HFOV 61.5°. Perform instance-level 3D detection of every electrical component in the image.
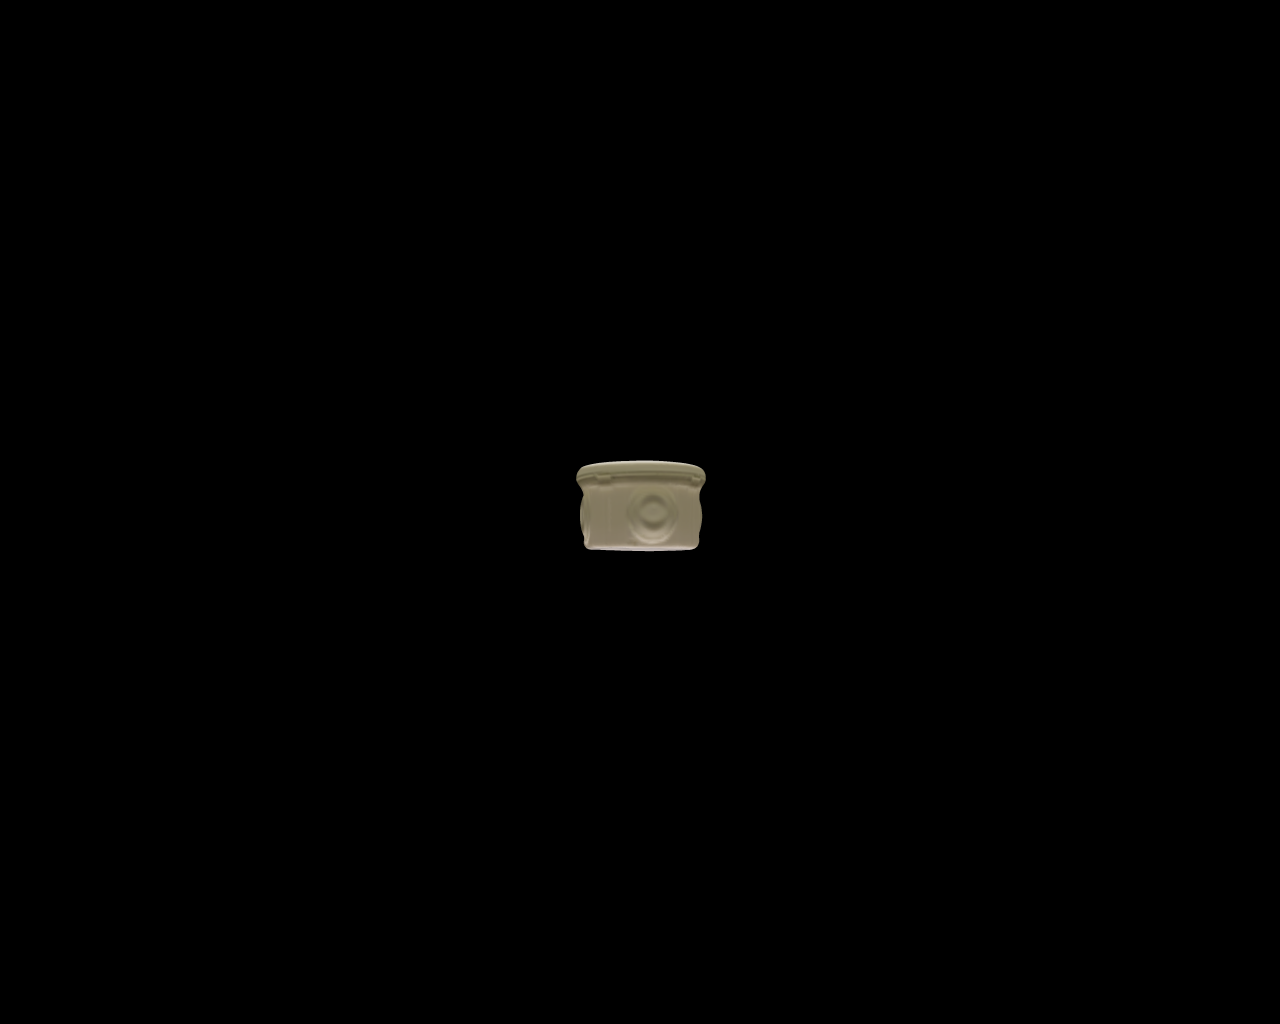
[{"bbox_3d":[0.001,-0.003,0.650,0.080,0.051,0.080,0,-3,0],"label":"electrical component"}]
